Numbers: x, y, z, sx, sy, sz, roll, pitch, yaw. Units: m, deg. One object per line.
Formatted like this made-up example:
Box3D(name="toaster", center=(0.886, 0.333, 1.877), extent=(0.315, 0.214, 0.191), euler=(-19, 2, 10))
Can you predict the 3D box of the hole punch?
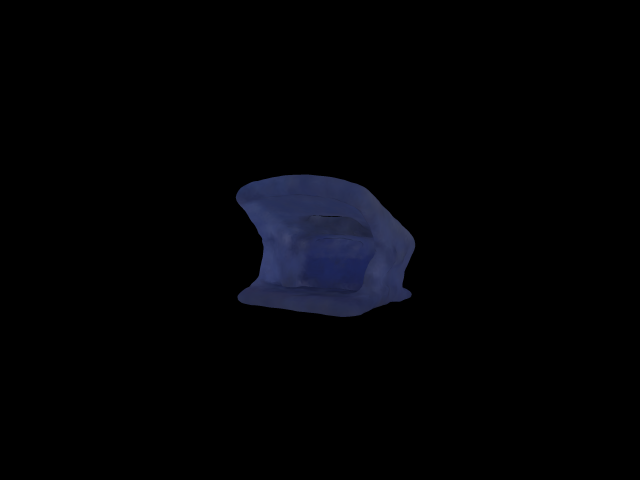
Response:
Box3D(name="hole punch", center=(0.004, 0.001, 0.400), extent=(0.108, 0.091, 0.101), euler=(3, 5, 32))
